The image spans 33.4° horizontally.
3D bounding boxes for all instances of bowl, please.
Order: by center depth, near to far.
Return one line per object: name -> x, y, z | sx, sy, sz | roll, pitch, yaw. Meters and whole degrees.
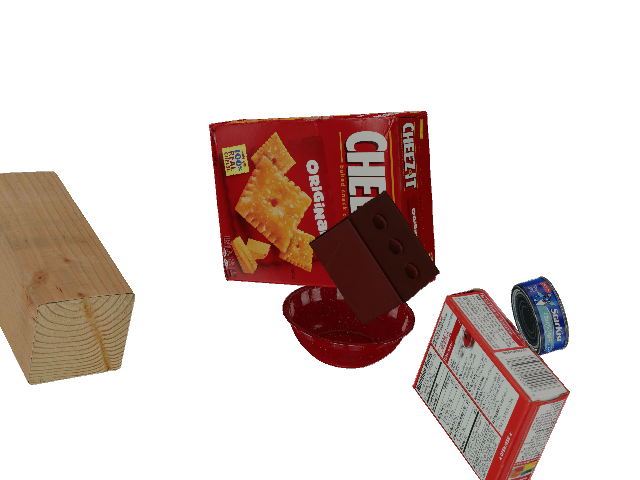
bowl -> 0.033, 0.109, 1.302 | 0.162, 0.055, 0.162 | 4, 25, -2

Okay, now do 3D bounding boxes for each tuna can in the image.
tuna can -> 0.247, 0.086, 1.208 | 0.033, 0.086, 0.086 | -15, 2, -8

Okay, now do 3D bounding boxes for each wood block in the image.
wood block -> -0.259, 0.028, 0.997 | 0.090, 0.091, 0.206 | -6, 38, -34

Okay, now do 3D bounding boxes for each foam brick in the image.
foam brick -> 0.041, 0.014, 0.804 | 0.051, 0.078, 0.052 | -33, 1, 44

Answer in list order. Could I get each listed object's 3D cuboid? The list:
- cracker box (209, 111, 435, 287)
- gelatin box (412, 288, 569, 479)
cracker box -> -0.001, -0.039, 1.038 | 0.214, 0.164, 0.072 | 2, 12, 33
gelatin box -> 0.093, 0.082, 0.593 | 0.030, 0.073, 0.089 | -7, 40, -27
